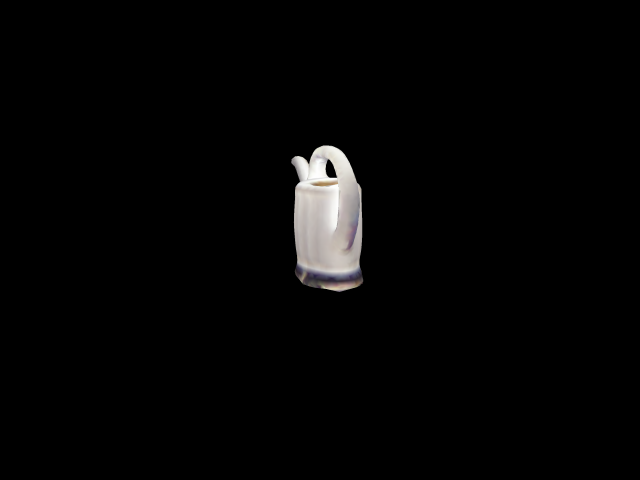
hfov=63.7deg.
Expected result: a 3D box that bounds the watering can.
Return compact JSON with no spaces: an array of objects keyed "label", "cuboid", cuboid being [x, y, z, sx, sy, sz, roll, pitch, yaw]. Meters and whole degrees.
[{"label":"watering can","cuboid":[0.003,-0.043,0.850,0.104,0.223,0.350,-2,9,-13]}]
